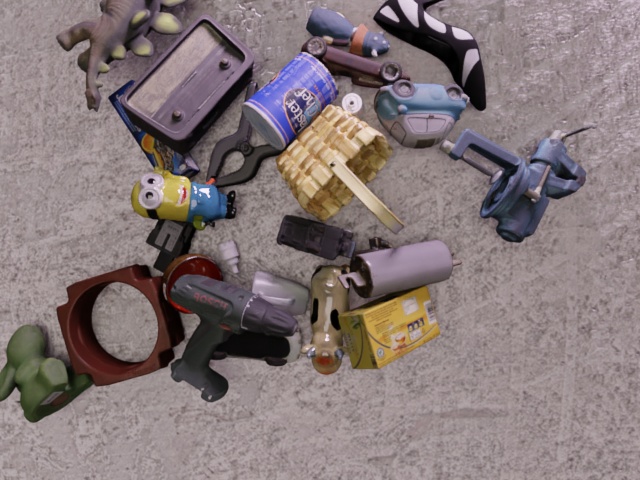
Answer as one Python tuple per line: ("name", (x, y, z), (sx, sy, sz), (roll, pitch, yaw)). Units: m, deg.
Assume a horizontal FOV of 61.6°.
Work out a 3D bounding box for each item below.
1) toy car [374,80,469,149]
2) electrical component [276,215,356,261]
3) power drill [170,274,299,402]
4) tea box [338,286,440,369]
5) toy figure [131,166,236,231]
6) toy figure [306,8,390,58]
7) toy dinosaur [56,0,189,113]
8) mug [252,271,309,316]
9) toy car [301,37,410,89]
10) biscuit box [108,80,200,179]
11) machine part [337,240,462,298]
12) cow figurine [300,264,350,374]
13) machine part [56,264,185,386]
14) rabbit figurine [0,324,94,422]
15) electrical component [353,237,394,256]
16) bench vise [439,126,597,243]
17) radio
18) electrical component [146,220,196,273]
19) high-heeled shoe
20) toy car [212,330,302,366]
("toy car", (0.174, -0.210, 0.936), (0.162, 0.109, 0.103), (3, 79, -2))
("electrical component", (-0.002, -0.003, 0.959), (0.134, 0.115, 0.058), (16, 95, 7))
("power drill", (-0.167, 0.174, 0.926), (0.232, 0.086, 0.207), (26, 115, 12))
("tea box", (0.122, 0.148, 0.927), (0.169, 0.068, 0.098), (-14, 89, -38))
("toy figure", (-0.245, -0.066, 0.966), (0.180, 0.082, 0.089), (8, 136, -21))
("toy figure", (0.053, -0.371, 0.973), (0.154, 0.058, 0.064), (24, 100, 0))
("toy dinosaur", (-0.329, -0.443, 0.965), (0.199, 0.105, 0.471), (6, 76, 17))
("mug", (-0.073, 0.102, 0.977), (0.107, 0.109, 0.080), (8, 86, -9))
("toy car", (0.061, -0.305, 0.958), (0.202, 0.089, 0.053), (20, 91, 3))
("biscuit box", (-0.311, -0.198, 1.010), (0.063, 0.059, 0.202), (-34, 88, 5))
("machine part", (0.141, 0.049, 0.930), (0.243, 0.079, 0.079), (-10, 91, -24))
("cow figurine", (0.017, 0.141, 0.955), (0.086, 0.127, 0.194), (3, 90, 8))
("machine part", (-0.372, 0.157, 1.013), (0.202, 0.087, 0.201), (-17, 90, 4))
("rabbit figurine", (-0.544, 0.249, 1.035), (0.159, 0.121, 0.170), (-45, 69, 12))
("electrical component", (0.100, 0.046, 0.988), (0.078, 0.045, 0.102), (-12, 87, 34))
("bench vise", (0.325, -0.124, 0.925), (0.241, 0.129, 0.223), (30, 91, 0))
("radio", (-0.228, -0.274, 0.961), (0.131, 0.073, 0.229), (37, 77, 0))
("electrical component", (-0.288, 0.006, 1.020), (0.075, 0.048, 0.119), (30, 92, 5))
("high-heeled shoe", (0.195, -0.327, 0.951), (0.145, 0.086, 0.248), (-19, 85, 8))
("toy car", (-0.134, 0.189, 1.007), (0.202, 0.056, 0.073), (5, 98, 7))
